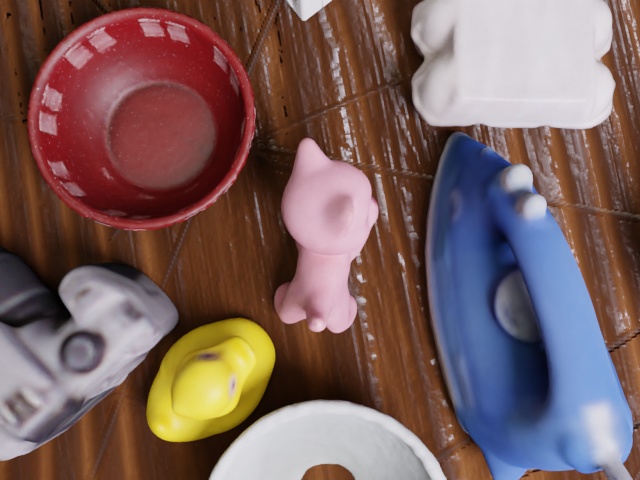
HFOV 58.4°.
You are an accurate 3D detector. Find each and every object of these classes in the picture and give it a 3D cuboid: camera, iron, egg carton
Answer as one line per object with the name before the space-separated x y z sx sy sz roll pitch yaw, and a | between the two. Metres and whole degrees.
camera | -0.197 0.058 0.394 0.143 0.101 0.137 -43 87 -3
iron | 0.137 0.035 0.378 0.118 0.141 0.258 -15 86 -1
egg carton | 0.142 -0.134 0.427 0.150 0.069 0.107 0 86 0

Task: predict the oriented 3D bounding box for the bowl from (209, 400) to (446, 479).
bowl | 0.004 0.189 0.399 0.167 0.074 0.167 0 86 0

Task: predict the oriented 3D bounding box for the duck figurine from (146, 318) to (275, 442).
duck figurine | -0.080 0.102 0.399 0.104 0.086 0.077 -41 87 -3

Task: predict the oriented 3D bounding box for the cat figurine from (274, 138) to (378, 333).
cat figurine | 0.004 0.001 0.392 0.067 0.117 0.128 7 86 1
